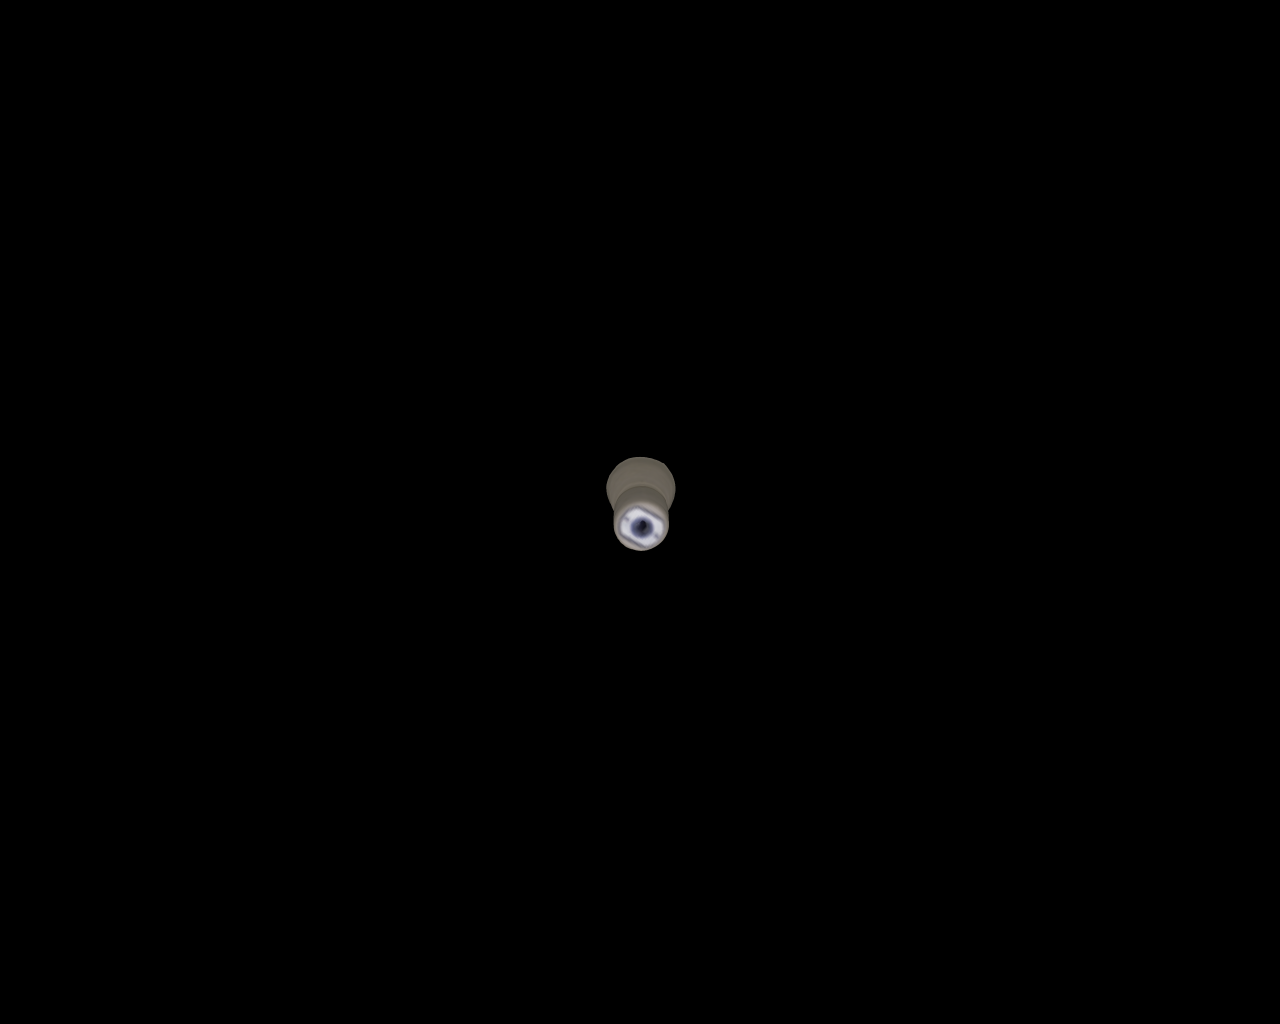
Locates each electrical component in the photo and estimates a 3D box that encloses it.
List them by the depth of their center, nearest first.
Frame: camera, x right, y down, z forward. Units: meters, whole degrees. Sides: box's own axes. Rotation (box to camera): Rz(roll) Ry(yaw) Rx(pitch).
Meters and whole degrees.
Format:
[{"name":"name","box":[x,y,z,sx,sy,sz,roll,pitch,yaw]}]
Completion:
[{"name":"electrical component","box":[0.001,-0.003,0.650,0.044,0.044,0.065,0,23,0]}]
